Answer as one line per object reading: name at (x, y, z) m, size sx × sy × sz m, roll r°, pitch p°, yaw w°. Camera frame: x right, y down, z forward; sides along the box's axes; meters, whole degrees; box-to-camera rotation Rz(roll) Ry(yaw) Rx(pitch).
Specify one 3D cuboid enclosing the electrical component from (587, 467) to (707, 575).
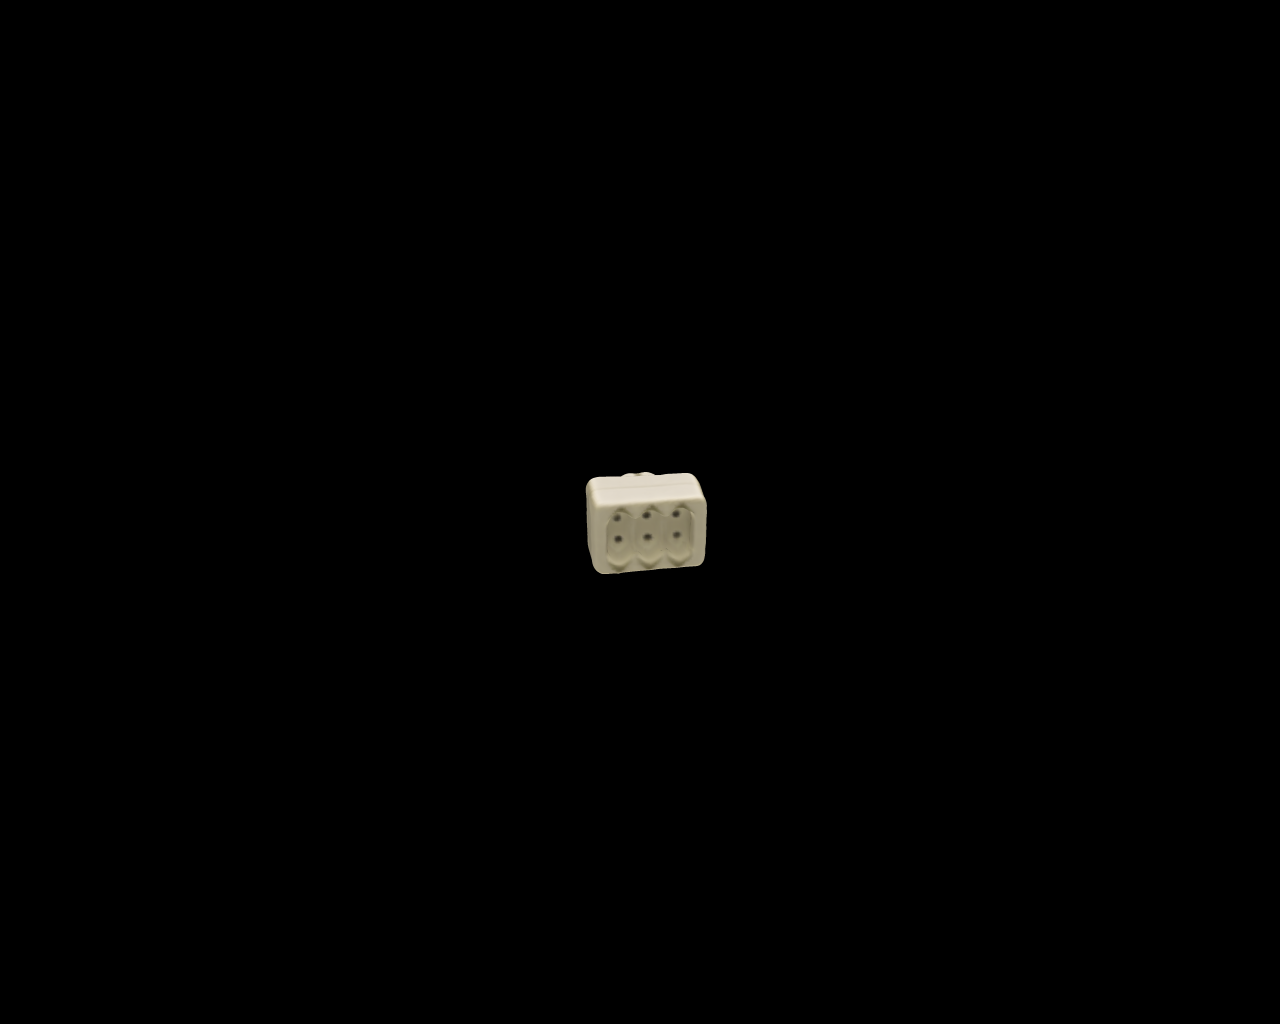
electrical component at (0.001, -0.003, 0.650) m, size 0.066 × 0.047 × 0.077 m, roll -4°, pitch 28°, yaw -7°
